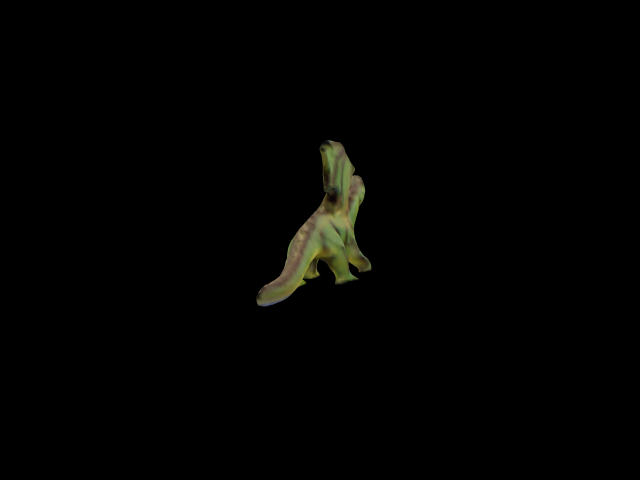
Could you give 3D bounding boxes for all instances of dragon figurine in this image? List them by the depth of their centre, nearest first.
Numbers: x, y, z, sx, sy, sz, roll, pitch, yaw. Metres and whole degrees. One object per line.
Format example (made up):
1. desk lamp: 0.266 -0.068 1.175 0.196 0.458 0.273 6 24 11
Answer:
1. dragon figurine: 0.003 -0.043 0.850 0.122 0.242 0.412 1 5 20
